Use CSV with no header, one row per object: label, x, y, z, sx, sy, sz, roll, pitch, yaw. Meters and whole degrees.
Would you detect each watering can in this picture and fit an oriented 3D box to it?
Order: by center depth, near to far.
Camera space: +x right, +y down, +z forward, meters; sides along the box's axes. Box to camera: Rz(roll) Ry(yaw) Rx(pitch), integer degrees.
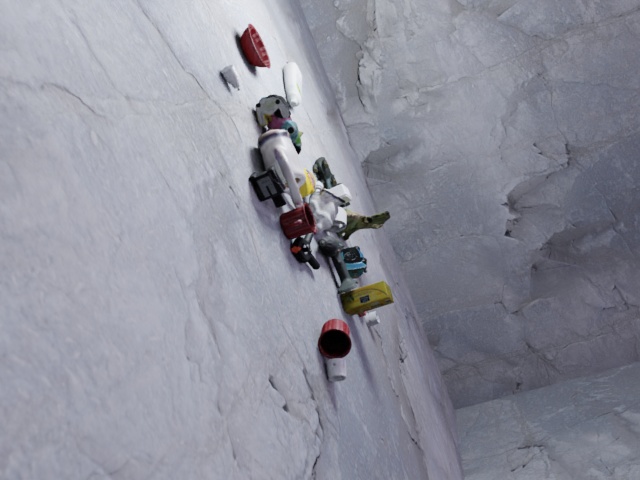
watering can,-0.103,-0.201,1.547,0.344,0.104,0.226,83,-14,-80

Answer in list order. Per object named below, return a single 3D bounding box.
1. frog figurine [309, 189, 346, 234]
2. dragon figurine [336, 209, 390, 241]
frog figurine,0.006,-0.093,1.843,0.135,0.123,0.161,42,67,-58
dragon figurine,0.169,-0.093,2.140,0.407,0.242,0.123,29,48,-73
